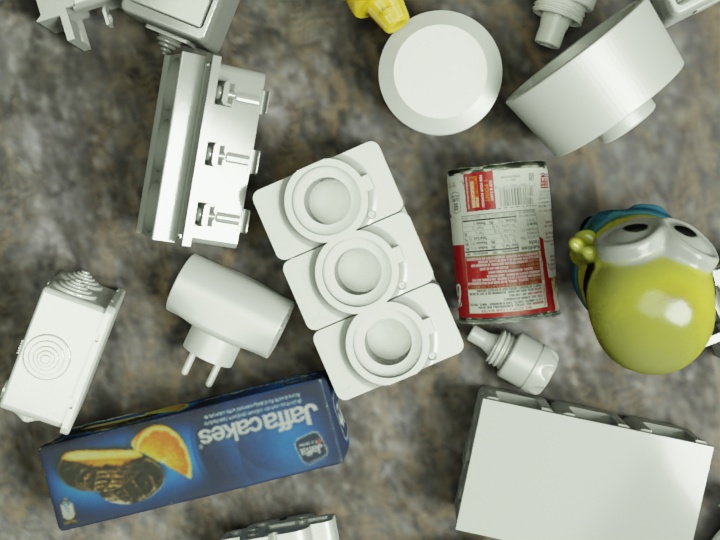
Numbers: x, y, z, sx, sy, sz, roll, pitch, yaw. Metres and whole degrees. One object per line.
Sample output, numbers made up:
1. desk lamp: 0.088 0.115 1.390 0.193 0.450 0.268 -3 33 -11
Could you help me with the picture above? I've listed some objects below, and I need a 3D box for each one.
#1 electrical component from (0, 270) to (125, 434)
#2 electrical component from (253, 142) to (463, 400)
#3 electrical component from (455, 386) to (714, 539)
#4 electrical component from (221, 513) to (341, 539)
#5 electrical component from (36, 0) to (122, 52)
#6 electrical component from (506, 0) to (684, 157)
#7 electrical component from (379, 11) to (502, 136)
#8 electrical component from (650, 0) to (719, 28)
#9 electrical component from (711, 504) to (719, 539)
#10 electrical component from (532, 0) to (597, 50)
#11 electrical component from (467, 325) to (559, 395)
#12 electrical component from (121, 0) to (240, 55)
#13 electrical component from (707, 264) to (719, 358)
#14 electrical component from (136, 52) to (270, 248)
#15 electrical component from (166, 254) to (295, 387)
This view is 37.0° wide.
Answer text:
1. electrical component: -0.198 0.051 0.720 0.048 0.100 0.099 21 94 -10
2. electrical component: 0.000 0.000 0.722 0.089 0.062 0.150 -23 91 4
3. electrical component: 0.145 0.138 0.719 0.150 0.062 0.089 12 93 3
4. electrical component: -0.051 0.204 0.737 0.078 0.058 0.057 -11 89 4
5. electrical component: -0.191 -0.196 0.735 0.064 0.042 0.081 -17 92 1
6. electrical component: 0.155 -0.116 0.687 0.108 0.108 0.060 -38 96 4
7. electrical component: 0.053 -0.129 0.718 0.080 0.051 0.080 0 93 4
8. electrical component: 0.208 -0.216 0.699 0.062 0.061 0.096 -26 91 5
9. electrical component: 0.265 0.192 0.717 0.078 0.058 0.057 38 91 1
10. electrical component: 0.135 -0.179 0.714 0.043 0.043 0.062 19 95 3
11. electrical component: 0.102 0.057 0.732 0.061 0.035 0.035 29 94 5
12. electrical component: -0.116 -0.190 0.720 0.062 0.061 0.096 22 94 2
13. electrical component: 0.252 0.023 0.717 0.081 0.042 0.063 -22 90 4
14. electrical component: -0.105 -0.078 0.720 0.063 0.079 0.121 8 94 -26
15. electrical component: -0.096 0.041 0.738 0.077 0.044 0.079 26 94 2
